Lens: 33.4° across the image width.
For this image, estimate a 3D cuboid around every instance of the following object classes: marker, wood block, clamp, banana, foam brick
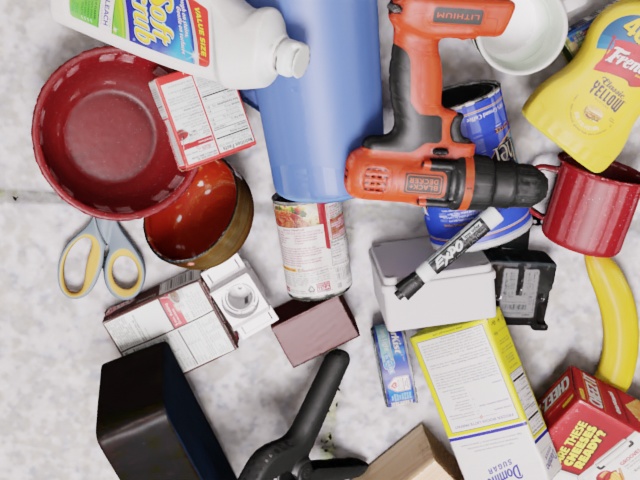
[{"bbox_3d":[0.117,0.013,0.980,0.121,0.020,0.020,-41,105,3],"label":"marker"},{"bbox_3d":[0.064,0.306,1.136,0.206,0.090,0.090,-41,105,8],"label":"wood block"},{"bbox_3d":[-0.025,0.214,1.056,0.036,0.209,0.164,15,122,37],"label":"clamp"},{"bbox_3d":[0.302,0.104,1.123,0.069,0.037,0.198,2,106,-7],"label":"banana"},{"bbox_3d":[-0.007,0.085,1.086,0.078,0.053,0.051,-26,107,4],"label":"foam brick"}]

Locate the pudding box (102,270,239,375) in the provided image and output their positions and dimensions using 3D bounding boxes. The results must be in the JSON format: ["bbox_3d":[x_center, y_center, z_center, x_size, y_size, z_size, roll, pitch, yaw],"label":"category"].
[{"bbox_3d":[-0.151,0.092,1.085,0.113,0.039,0.090,-24,109,6],"label":"pudding box"}]

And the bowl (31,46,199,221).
[{"bbox_3d":[-0.192,-0.099,1.003,0.161,0.055,0.162,-1,92,-21],"label":"bowl"}]

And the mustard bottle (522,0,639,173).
[{"bbox_3d":[0.280,-0.162,0.975,0.096,0.058,0.192,37,104,-6],"label":"mustard bottle"}]

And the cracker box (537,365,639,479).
[{"bbox_3d":[0.307,0.249,1.133,0.213,0.072,0.164,29,117,-11],"label":"cracker box"}]

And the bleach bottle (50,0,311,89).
[{"bbox_3d":[-0.119,-0.200,0.924,0.251,0.068,0.103,23,113,23],"label":"bleach bottle"}]

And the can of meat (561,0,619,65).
[{"bbox_3d":[0.287,-0.176,1.032,0.084,0.057,0.102,-29,106,7],"label":"can of meat"}]

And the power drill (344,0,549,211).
[{"bbox_3d":[0.119,-0.117,0.927,0.184,0.057,0.188,3,105,-8],"label":"power drill"}]

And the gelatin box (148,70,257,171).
[{"bbox_3d":[-0.109,-0.117,0.988,0.073,0.030,0.089,-22,99,-21],"label":"gelatin box"}]

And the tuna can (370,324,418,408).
[{"bbox_3d":[0.075,0.127,1.087,0.034,0.086,0.086,-11,107,1],"label":"tuna can"}]

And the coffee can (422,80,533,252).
[{"bbox_3d":[0.139,-0.071,1.026,0.103,0.103,0.140,-17,107,0],"label":"coffee can"}]

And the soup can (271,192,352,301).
[{"bbox_3d":[-0.007,0.001,1.054,0.068,0.068,0.102,-9,107,-2],"label":"soup can"}]

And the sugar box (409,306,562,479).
[{"bbox_3d":[0.166,0.163,1.073,0.094,0.048,0.176,-20,94,35],"label":"sugar box"}]

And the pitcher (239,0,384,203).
[{"bbox_3d":[-0.013,-0.163,0.985,0.144,0.149,0.243,-13,111,-17],"label":"pitcher"}]

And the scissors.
[{"bbox_3d":[-0.196,-0.026,1.057,0.096,0.016,0.202,25,100,-7],"label":"scissors"}]

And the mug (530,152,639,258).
[{"bbox_3d":[0.257,-0.037,1.056,0.117,0.093,0.081,17,110,8],"label":"mug"}]
